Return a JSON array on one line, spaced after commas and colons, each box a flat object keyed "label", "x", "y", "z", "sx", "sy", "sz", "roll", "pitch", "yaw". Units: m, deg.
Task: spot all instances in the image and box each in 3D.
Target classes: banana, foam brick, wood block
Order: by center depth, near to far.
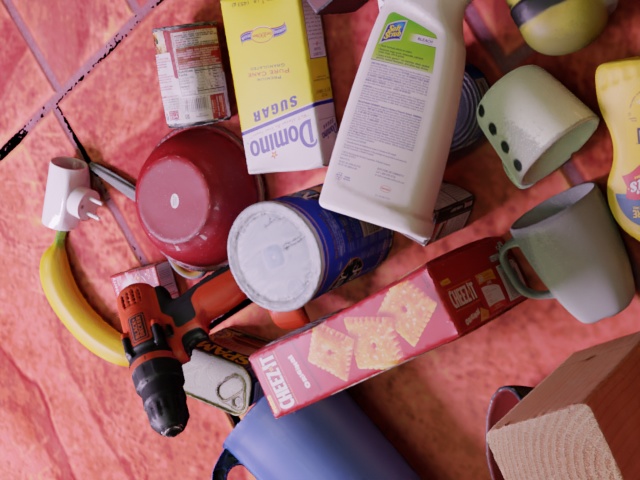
[{"label": "wood block", "x": 0.227, "y": 0.150, "z": 0.869, "sx": 0.091, "sy": 0.205, "sz": 0.090, "roll": -25, "pitch": 89, "yaw": 34}, {"label": "foam brick", "x": 0.019, "y": -0.243, "z": 0.978, "sx": 0.051, "sy": 0.078, "sz": 0.053, "roll": -37, "pitch": 84, "yaw": 32}, {"label": "banana", "x": -0.281, "y": 0.082, "z": 1.271, "sx": 0.070, "sy": 0.037, "sz": 0.198, "roll": -41, "pitch": 80, "yaw": 33}]

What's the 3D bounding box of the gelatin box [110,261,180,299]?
[{"label": "gelatin box", "x": -0.195, "y": 0.074, "z": 1.219, "sx": 0.073, "sy": 0.030, "sz": 0.089, "roll": -13, "pitch": 94, "yaw": 34}]

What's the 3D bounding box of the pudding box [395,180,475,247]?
[{"label": "pudding box", "x": 0.075, "y": -0.041, "z": 0.986, "sx": 0.114, "sy": 0.089, "sz": 0.039, "roll": 28, "pitch": 115, "yaw": 23}]

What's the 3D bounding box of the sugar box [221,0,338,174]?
[{"label": "sugar box", "x": -0.038, "y": -0.156, "z": 1.054, "sx": 0.093, "sy": 0.048, "sz": 0.176, "roll": -3, "pitch": 99, "yaw": 32}]

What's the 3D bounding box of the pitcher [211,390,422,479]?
[{"label": "pitcher", "x": 0.019, "y": 0.251, "z": 1.068, "sx": 0.243, "sy": 0.144, "sz": 0.149, "roll": 46, "pitch": 121, "yaw": 11}]

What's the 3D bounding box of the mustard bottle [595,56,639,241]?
[{"label": "mustard bottle", "x": 0.283, "y": -0.055, "z": 0.871, "sx": 0.096, "sy": 0.058, "sz": 0.191, "roll": -3, "pitch": 101, "yaw": 26}]

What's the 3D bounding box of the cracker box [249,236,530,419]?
[{"label": "cracker box", "x": 0.064, "y": 0.077, "z": 0.979, "sx": 0.214, "sy": 0.163, "sz": 0.072, "roll": -28, "pitch": 84, "yaw": 34}]

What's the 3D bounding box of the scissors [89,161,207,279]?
[{"label": "scissors", "x": -0.188, "y": -0.019, "z": 1.198, "sx": 0.202, "sy": 0.016, "sz": 0.096, "roll": 17, "pitch": 106, "yaw": 27}]

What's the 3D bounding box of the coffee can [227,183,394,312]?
[{"label": "coffee can", "x": -0.007, "y": 0.001, "z": 1.017, "sx": 0.103, "sy": 0.140, "sz": 0.103, "roll": 9, "pitch": 107, "yaw": 30}]

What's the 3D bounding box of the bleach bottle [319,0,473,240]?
[{"label": "bleach bottle", "x": 0.082, "y": -0.134, "z": 0.903, "sx": 0.103, "sy": 0.068, "sz": 0.251, "roll": 18, "pitch": 92, "yaw": 21}]

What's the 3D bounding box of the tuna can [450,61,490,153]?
[{"label": "tuna can", "x": 0.114, "y": -0.123, "z": 0.974, "sx": 0.086, "sy": 0.033, "sz": 0.086, "roll": 9, "pitch": 107, "yaw": 30}]

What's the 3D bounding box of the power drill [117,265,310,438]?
[{"label": "power drill", "x": -0.109, "y": 0.090, "z": 1.076, "sx": 0.187, "sy": 0.057, "sz": 0.184, "roll": -25, "pitch": 53, "yaw": 2}]

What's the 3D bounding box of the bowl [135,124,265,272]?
[{"label": "bowl", "x": -0.140, "y": -0.044, "z": 1.127, "sx": 0.162, "sy": 0.055, "sz": 0.162, "roll": 3, "pitch": 96, "yaw": 27}]

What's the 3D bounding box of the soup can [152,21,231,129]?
[{"label": "soup can", "x": -0.131, "y": -0.170, "z": 1.095, "sx": 0.069, "sy": 0.068, "sz": 0.102, "roll": -2, "pitch": 101, "yaw": 32}]

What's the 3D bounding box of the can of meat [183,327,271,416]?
[{"label": "can of meat", "x": -0.093, "y": 0.137, "z": 1.139, "sx": 0.102, "sy": 0.083, "sz": 0.057, "roll": 17, "pitch": 110, "yaw": 28}]
